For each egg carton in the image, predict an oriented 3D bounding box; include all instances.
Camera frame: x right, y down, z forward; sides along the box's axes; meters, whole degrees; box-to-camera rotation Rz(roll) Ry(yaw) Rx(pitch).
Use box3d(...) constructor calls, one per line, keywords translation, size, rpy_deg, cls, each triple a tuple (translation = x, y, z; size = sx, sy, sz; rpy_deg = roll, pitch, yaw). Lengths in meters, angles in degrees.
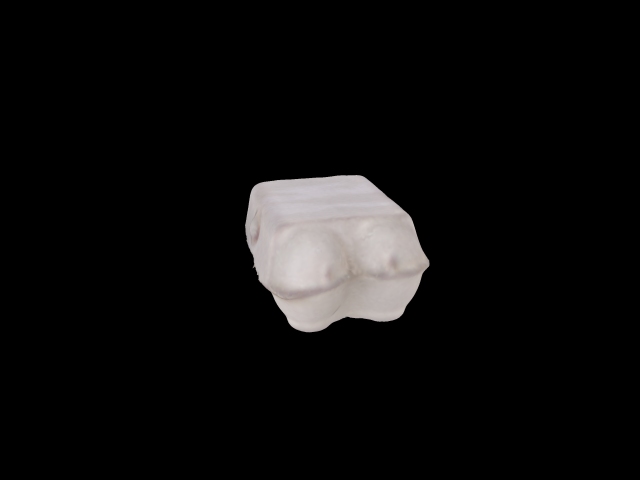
box3d(translation=(0.004, 0.001, 0.400), size=(0.107, 0.069, 0.150), rpy_deg=(-6, 23, -14), cls="egg carton")
